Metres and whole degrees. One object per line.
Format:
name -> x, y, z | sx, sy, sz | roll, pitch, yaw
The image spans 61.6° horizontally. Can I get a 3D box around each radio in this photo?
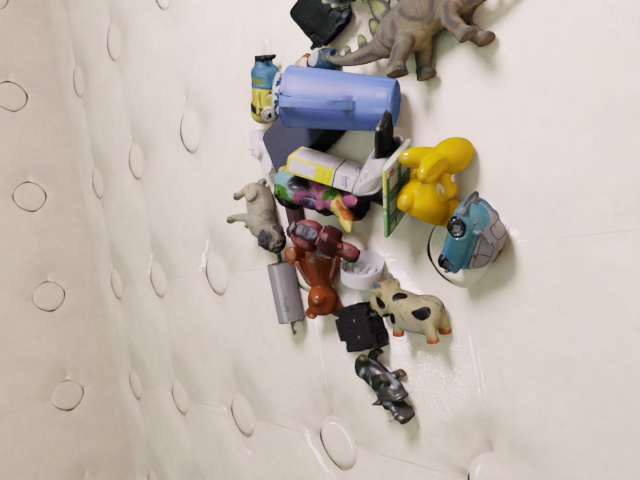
radio -> -0.038, -0.267, 1.318 | 0.229, 0.073, 0.131 | -40, 67, 35

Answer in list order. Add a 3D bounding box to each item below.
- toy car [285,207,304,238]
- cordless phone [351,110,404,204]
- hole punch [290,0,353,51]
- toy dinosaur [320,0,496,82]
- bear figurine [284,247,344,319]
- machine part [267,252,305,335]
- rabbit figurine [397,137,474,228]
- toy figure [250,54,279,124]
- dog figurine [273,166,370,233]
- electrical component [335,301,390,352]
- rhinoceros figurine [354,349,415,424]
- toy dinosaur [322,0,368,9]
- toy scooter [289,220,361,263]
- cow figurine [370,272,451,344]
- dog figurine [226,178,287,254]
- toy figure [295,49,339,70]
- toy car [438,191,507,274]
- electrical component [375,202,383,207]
toy car -> -0.071, -0.091, 1.435 | 0.089, 0.053, 0.202 | -16, 87, 65
cordless phone -> 0.117, -0.160, 1.064 | 0.089, 0.184, 0.146 | 25, 78, 15
hole punch -> 0.012, -0.517, 1.227 | 0.115, 0.092, 0.142 | 51, 132, -6
toy dinosaur -> 0.175, -0.412, 1.042 | 0.472, 0.105, 0.198 | -16, 79, 41
bear figurine -> -0.009, 0.107, 1.353 | 0.120, 0.132, 0.195 | -4, 89, 19
machine part -> -0.095, 0.144, 1.498 | 0.079, 0.079, 0.243 | -12, 88, 50
rabbit figurine -> 0.220, -0.127, 1.034 | 0.173, 0.162, 0.122 | -55, 43, 20
toy figure -> -0.146, -0.400, 1.432 | 0.089, 0.082, 0.180 | -137, 41, -60
dog figurine -> 0.007, -0.096, 1.254 | 0.219, 0.191, 0.108 | 44, 128, 53
electrical component -> 0.096, 0.211, 1.307 | 0.134, 0.058, 0.115 | -23, 79, 49
rhinoceros figurine -> 0.148, 0.344, 1.264 | 0.190, 0.073, 0.112 | 46, 129, 33
toy dinosaur -> 0.004, -0.613, 1.121 | 0.405, 0.192, 0.131 | 52, 131, 26
toy scooter -> -0.002, -0.004, 1.212 | 0.184, 0.135, 0.075 | 20, 84, 26
cow figurine -> 0.184, 0.144, 1.168 | 0.195, 0.085, 0.127 | 5, 108, 51
dog figurine -> -0.144, -0.068, 1.486 | 0.191, 0.121, 0.172 | 27, 107, 36
toy figure -> -0.015, -0.422, 1.292 | 0.155, 0.064, 0.057 | 3, 144, 48
toy car -> 0.290, 0.000, 1.001 | 0.103, 0.109, 0.161 | 25, 127, 24
electrical component -> 0.144, -0.109, 1.186 | 0.102, 0.045, 0.078 | 39, 124, 37
